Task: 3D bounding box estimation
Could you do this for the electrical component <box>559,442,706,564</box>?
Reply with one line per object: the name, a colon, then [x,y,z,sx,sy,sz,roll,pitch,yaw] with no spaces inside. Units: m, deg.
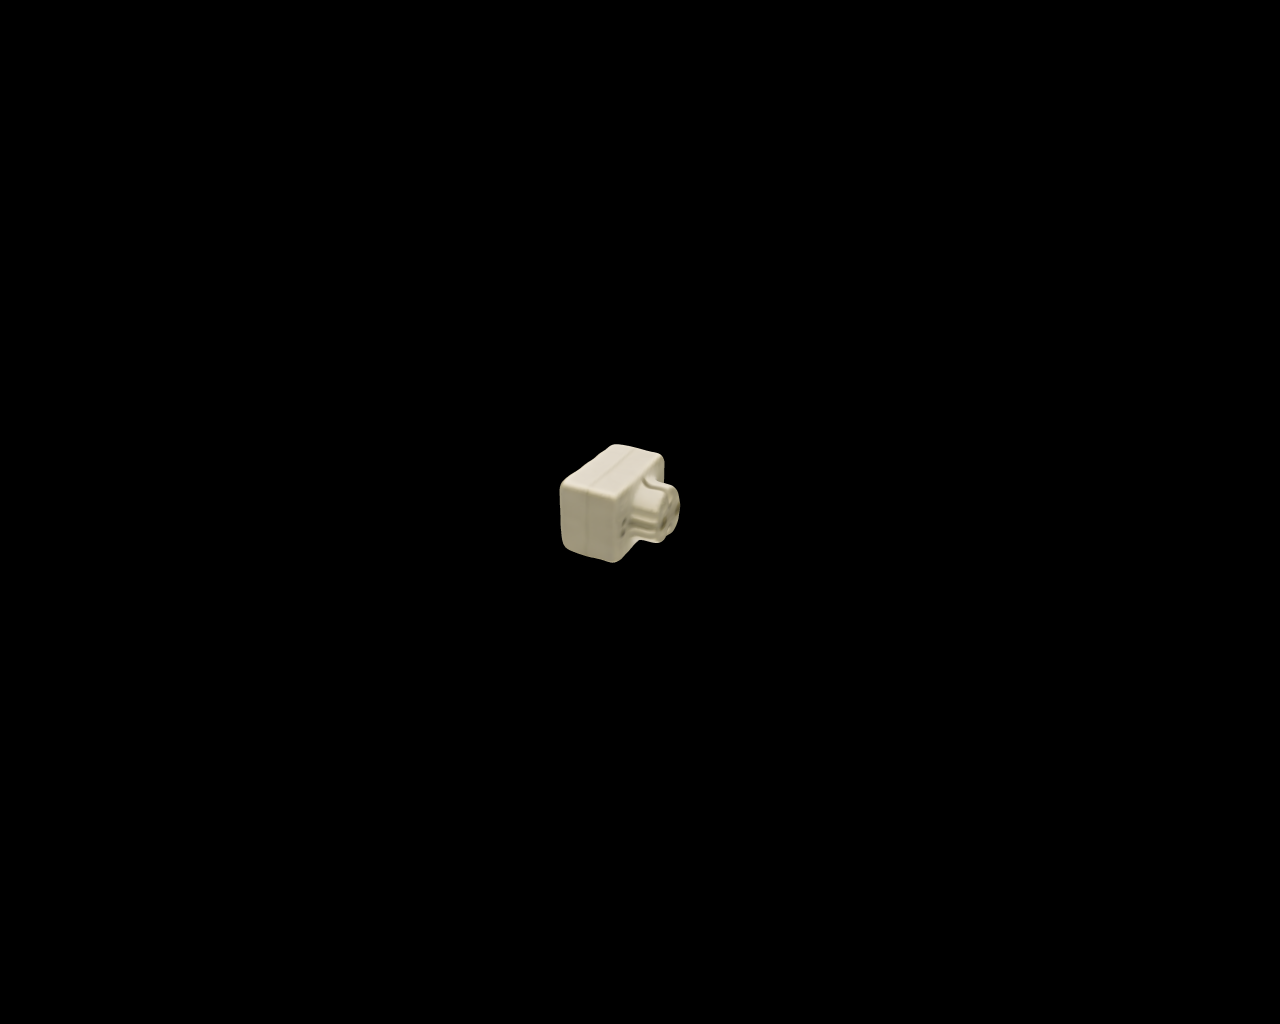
electrical component: [0.001,-0.003,0.650,0.077,0.047,0.066,14,32,24]
